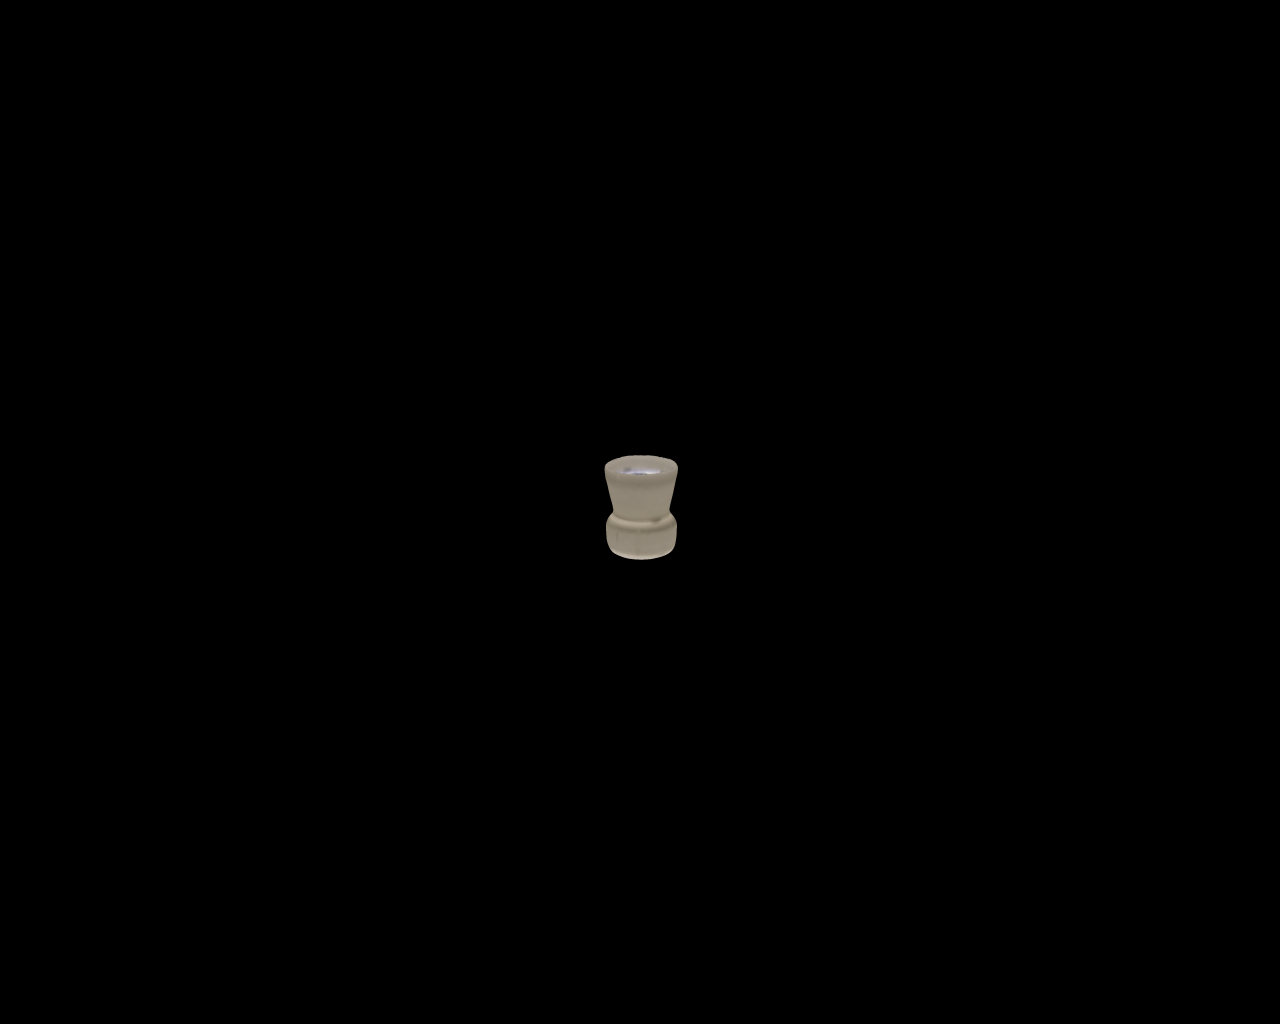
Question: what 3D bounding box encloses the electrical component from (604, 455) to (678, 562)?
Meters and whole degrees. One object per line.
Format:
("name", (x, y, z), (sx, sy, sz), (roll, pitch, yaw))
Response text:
("electrical component", (0.001, -0.003, 0.650), (0.045, 0.055, 0.045), (0, 18, 0))
